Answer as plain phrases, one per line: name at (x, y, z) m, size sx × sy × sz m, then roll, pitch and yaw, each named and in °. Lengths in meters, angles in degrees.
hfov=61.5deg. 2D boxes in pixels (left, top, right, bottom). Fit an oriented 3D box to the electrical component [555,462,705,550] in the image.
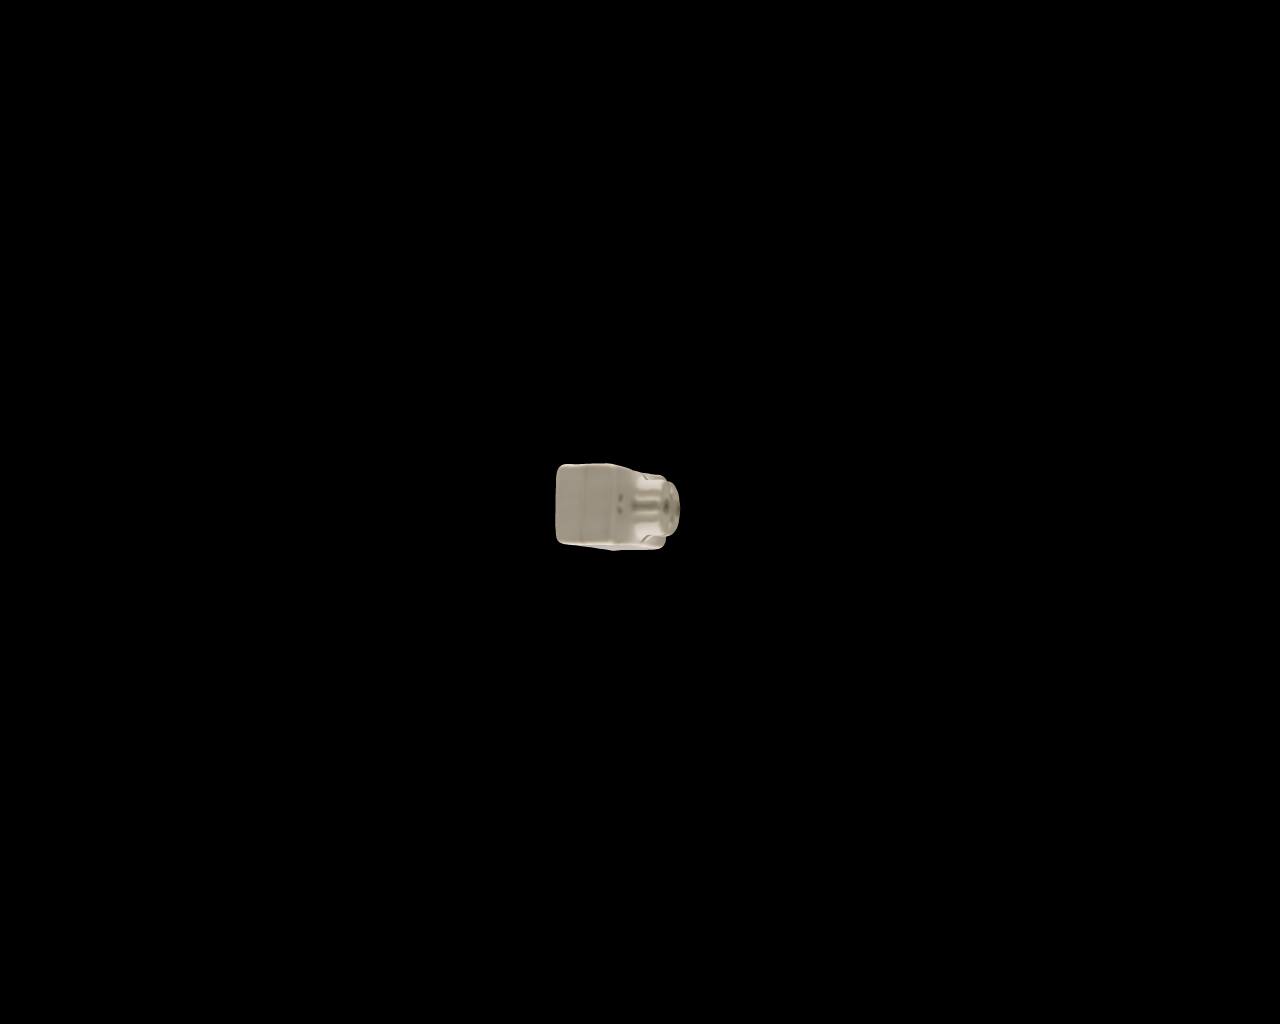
electrical component at (0.001, -0.003, 0.650) m, size 0.076 × 0.047 × 0.083 m, roll -2°, pitch -5°, yaw 24°
